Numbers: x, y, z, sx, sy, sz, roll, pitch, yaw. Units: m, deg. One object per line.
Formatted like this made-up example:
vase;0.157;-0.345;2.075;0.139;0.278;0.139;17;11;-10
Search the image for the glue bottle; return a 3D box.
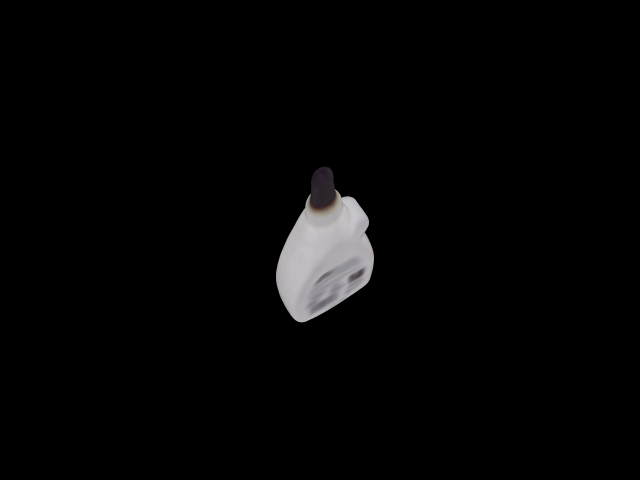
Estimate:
glue bottle;0.004;0.001;0.400;0.078;0.173;0.037;-29;66;-14
